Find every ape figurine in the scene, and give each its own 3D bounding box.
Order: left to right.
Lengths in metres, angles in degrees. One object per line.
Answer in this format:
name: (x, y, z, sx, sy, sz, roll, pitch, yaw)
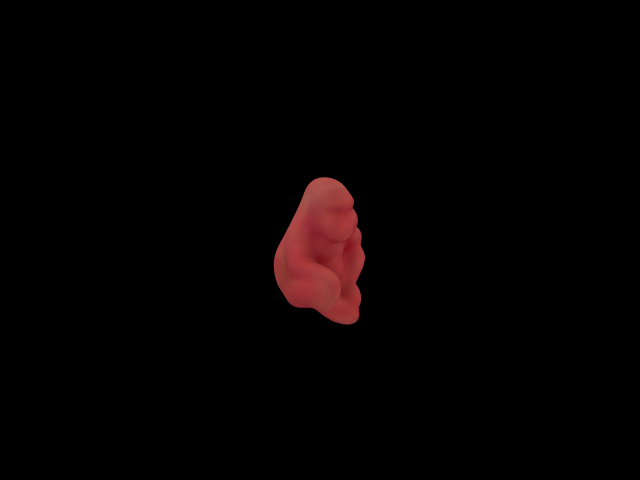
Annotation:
ape figurine: (0.004, 0.001, 0.400, 0.075, 0.092, 0.078, 22, 37, 34)
